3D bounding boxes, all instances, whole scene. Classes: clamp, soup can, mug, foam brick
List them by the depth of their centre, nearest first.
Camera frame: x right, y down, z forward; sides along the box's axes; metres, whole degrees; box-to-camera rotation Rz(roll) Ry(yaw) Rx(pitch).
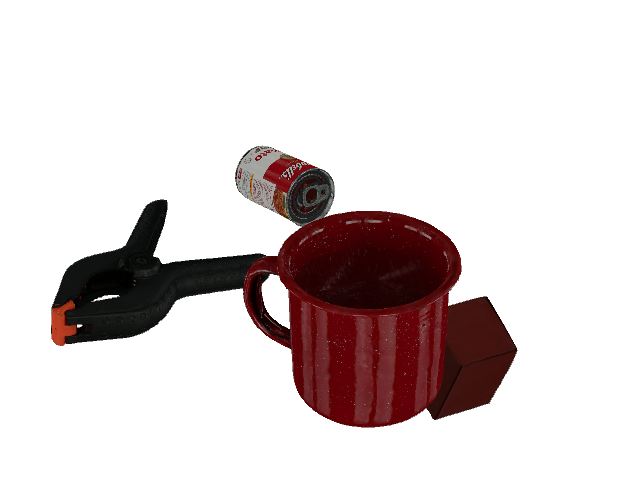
[{"bbox_3d":[0.013,0.041,0.562,0.117,0.081,0.093,10,35,17],"label":"mug"},{"bbox_3d":[-0.134,0.021,0.780,0.120,0.039,0.171,29,36,36],"label":"clamp"},{"bbox_3d":[0.106,0.090,0.810,0.051,0.053,0.078,-12,-37,-22],"label":"foam brick"},{"bbox_3d":[-0.041,-0.063,1.212,0.068,0.068,0.102,0,19,-41],"label":"soup can"}]
